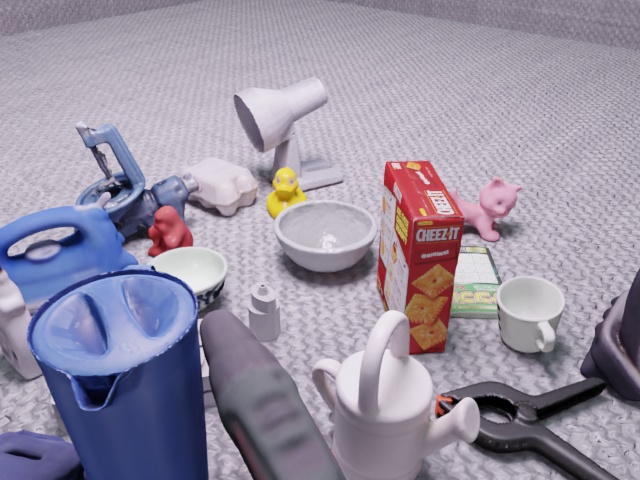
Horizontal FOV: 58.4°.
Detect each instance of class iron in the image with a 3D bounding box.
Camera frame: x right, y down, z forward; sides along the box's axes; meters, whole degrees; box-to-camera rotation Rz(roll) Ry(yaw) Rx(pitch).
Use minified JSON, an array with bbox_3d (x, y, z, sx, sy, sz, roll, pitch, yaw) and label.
[{"bbox_3d":[-0.409,0.019,0.833,0.259,0.141,0.118,-18,37,-27],"label":"iron"}]

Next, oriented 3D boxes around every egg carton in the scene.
[{"bbox_3d":[-0.198,-0.105,1.101,0.149,0.069,0.107,22,38,29],"label":"egg carton"}]

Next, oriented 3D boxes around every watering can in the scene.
[{"bbox_3d":[0.072,0.158,0.581,0.172,0.194,0.101,5,33,7],"label":"watering can"}]

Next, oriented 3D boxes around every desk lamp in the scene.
[{"bbox_3d":[-0.061,-0.209,1.134,0.204,0.214,0.117,-16,36,-25],"label":"desk lamp"}]

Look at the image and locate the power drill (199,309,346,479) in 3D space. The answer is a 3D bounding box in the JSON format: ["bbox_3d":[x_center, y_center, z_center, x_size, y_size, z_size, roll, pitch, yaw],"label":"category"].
[{"bbox_3d":[-0.045,0.199,0.500,0.076,0.208,0.228,-18,37,-27],"label":"power drill"}]

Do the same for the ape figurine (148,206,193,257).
[{"bbox_3d":[-0.248,-0.014,0.937,0.076,0.092,0.077,-11,34,-18],"label":"ape figurine"}]

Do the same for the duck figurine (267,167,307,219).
[{"bbox_3d":[-0.063,-0.096,1.076,0.077,0.086,0.104,3,33,4],"label":"duck figurine"}]

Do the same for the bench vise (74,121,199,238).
[{"bbox_3d":[-0.318,-0.104,0.956,0.208,0.220,0.121,-25,41,-35],"label":"bench vise"}]

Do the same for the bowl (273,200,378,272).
[{"bbox_3d":[0.009,0.003,0.933,0.167,0.075,0.167,1,33,0],"label":"bowl"}]

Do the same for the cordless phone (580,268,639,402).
[{"bbox_3d":[0.401,0.091,0.705,0.093,0.185,0.148,21,38,29],"label":"cordless phone"}]

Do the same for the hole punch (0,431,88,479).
[{"bbox_3d":[-0.293,0.228,0.557,0.108,0.091,0.101,8,33,11],"label":"hole punch"}]

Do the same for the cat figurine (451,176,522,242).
[{"bbox_3d":[0.288,-0.064,1.006,0.127,0.118,0.067,5,33,6],"label":"cat figurine"}]

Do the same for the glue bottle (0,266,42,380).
[{"bbox_3d":[-0.379,0.087,0.699,0.077,0.173,0.037,27,41,34],"label":"glue bottle"}]
